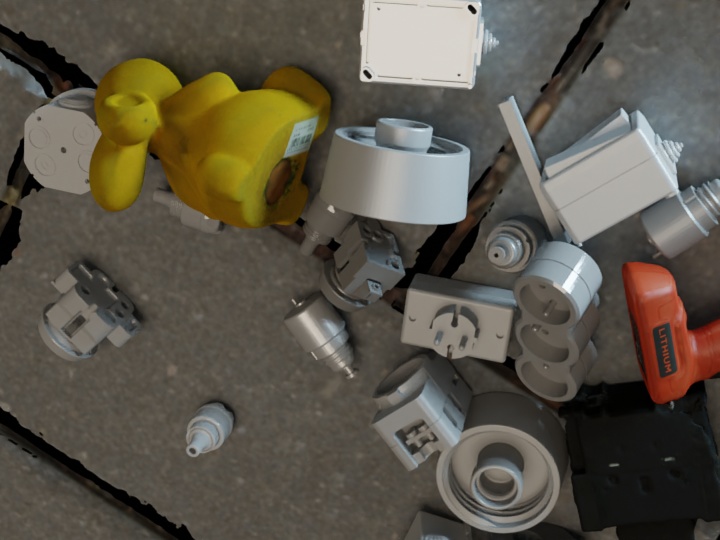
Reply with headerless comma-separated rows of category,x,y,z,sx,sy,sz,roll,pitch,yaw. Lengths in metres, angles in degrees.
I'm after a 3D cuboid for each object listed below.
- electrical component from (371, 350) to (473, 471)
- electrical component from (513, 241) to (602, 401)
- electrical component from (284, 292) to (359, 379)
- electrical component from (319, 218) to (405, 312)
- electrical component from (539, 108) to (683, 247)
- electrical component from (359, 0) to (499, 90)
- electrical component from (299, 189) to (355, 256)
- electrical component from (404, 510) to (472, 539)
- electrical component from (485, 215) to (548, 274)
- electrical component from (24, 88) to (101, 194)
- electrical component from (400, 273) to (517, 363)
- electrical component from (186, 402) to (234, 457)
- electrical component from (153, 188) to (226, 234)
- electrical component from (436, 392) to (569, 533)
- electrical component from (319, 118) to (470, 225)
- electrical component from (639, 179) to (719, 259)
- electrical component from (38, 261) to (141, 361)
electrical component,0.048,0.105,0.845,0.050,0.089,0.055,-34,99,23
electrical component,0.154,0.029,0.801,0.052,0.073,0.138,21,144,26
electrical component,-0.028,0.054,0.872,0.040,0.040,0.078,-32,100,22
electrical component,0.000,0.000,0.838,0.048,0.066,0.055,20,128,-33
electrical component,0.180,-0.072,0.761,0.096,0.061,0.061,-30,101,22
electrical component,0.050,-0.166,0.763,0.096,0.061,0.061,5,111,4
electrical component,-0.029,-0.037,0.841,0.035,0.035,0.061,34,117,-1
electrical component,0.056,0.263,0.899,0.048,0.099,0.099,19,114,-8
electrical component,0.112,-0.017,0.794,0.040,0.078,0.040,5,102,23
electrical component,-0.224,-0.101,0.856,0.080,0.051,0.080,5,111,12
electrical component,0.074,0.043,0.823,0.083,0.075,0.047,11,112,10
electrical component,-0.132,0.139,0.918,0.035,0.061,0.035,5,111,12
electrical component,-0.136,-0.052,0.862,0.061,0.035,0.035,18,113,10
electrical component,0.112,0.160,0.866,0.108,0.060,0.108,5,111,12
electrical component,0.028,-0.076,0.776,0.108,0.108,0.060,11,106,10
electrical component,0.238,-0.041,0.771,0.078,0.040,0.040,-36,98,23
electrical component,-0.234,0.040,0.908,0.057,0.058,0.078,-40,97,21
